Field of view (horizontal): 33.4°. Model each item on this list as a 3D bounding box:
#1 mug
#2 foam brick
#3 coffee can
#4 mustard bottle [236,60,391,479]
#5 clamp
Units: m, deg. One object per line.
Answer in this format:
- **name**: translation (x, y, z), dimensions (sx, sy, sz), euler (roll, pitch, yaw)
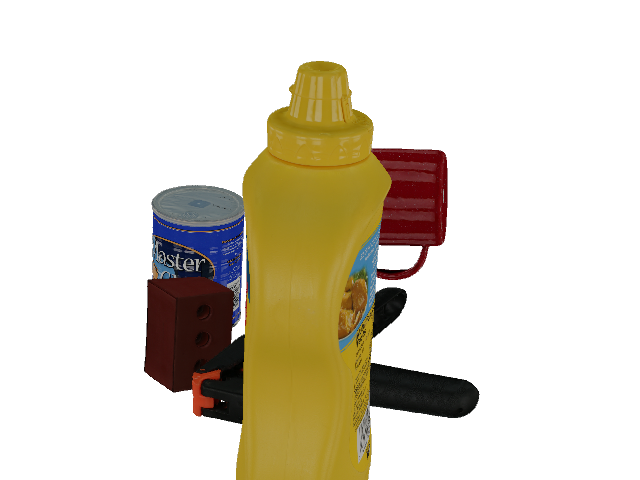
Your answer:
- **mug**: translation (0.064, -0.025, 0.903), dimensions (0.081, 0.117, 0.093), euler (2, -9, 10)
- **foam brick**: translation (-0.104, 0.072, 0.840), dimensions (0.052, 0.078, 0.051), euler (-5, 14, -34)
- **coffee can**: translation (-0.137, 0.021, 1.194), dimensions (0.103, 0.140, 0.103), euler (3, 24, -2)
- **mustard bottle**: translation (-0.003, 0.022, 0.439), dimensions (0.058, 0.192, 0.096), euler (8, 25, 10)
- **clamp**: translation (0.002, 0.074, 0.672), dimensions (0.171, 0.039, 0.120), euler (-2, 27, -12)
